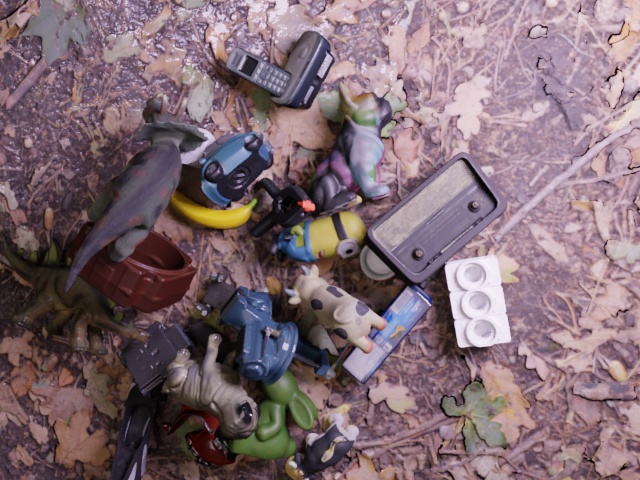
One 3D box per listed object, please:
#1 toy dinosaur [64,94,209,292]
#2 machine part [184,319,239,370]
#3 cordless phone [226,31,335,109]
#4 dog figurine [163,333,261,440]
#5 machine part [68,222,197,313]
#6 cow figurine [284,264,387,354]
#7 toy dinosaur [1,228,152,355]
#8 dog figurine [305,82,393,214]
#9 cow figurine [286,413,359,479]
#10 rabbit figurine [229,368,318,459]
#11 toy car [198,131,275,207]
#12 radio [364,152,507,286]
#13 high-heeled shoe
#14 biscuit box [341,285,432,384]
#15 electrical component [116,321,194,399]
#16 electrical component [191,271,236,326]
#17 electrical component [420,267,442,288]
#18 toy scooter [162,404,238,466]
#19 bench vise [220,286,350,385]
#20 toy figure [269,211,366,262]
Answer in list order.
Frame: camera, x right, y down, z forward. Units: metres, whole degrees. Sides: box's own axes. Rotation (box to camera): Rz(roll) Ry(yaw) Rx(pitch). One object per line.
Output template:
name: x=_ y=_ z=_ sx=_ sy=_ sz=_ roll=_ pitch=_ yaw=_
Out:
toy dinosaur: x=-0.304 y=-0.096 z=0.928 sx=0.131 sy=0.405 sz=0.192 roll=29 pitch=131 yaw=-21
machine part: x=-0.214 y=0.215 z=1.099 sx=0.139 sy=0.039 sz=0.084 roll=37 pitch=108 yaw=7
cordless phone: x=-0.079 y=-0.342 z=1.017 sx=0.184 sy=0.088 sz=0.146 roll=31 pitch=100 yaw=14
dog figurine: x=-0.204 y=0.294 z=0.981 sx=0.172 sy=0.121 sz=0.191 roll=-38 pitch=43 yaw=14
machine part: x=-0.356 y=0.042 z=1.038 sx=0.201 sy=0.201 sz=0.087 roll=33 pitch=101 yaw=10
cow figurine: x=0.018 y=0.118 z=0.977 sx=0.127 sy=0.195 sz=0.085 roll=40 pitch=85 yaw=-34
toy dinosaur: x=-0.533 y=0.102 z=1.120 sx=0.472 sy=0.105 sz=0.198 roll=19 pitch=77 yaw=19
dog figurine: x=0.049 y=-0.170 z=0.985 sx=0.192 sy=0.108 sz=0.219 roll=-15 pitch=85 yaw=16
cow figurine: x=-0.004 y=0.415 z=1.028 sx=0.068 sy=0.098 sz=0.167 roll=45 pitch=101 yaw=1
rabbit figurine: x=-0.085 y=0.327 z=1.033 sx=0.159 sy=0.121 sz=0.170 roll=16 pitch=91 yaw=7
toy car: x=-0.173 y=-0.153 z=1.040 sx=0.161 sy=0.109 sz=0.103 roll=-45 pitch=61 yaw=0
radio: x=0.201 y=-0.032 z=0.939 sx=0.229 sy=0.073 sz=0.131 roll=-40 pitch=84 yaw=-4
high-heeled shoe: x=-0.381 y=0.369 z=1.090 sx=0.086 sy=0.145 sz=0.248 roll=0 pitch=95 yaw=12
biscuit box: x=0.126 y=0.171 z=1.003 sx=0.059 sy=0.063 sz=0.202 roll=40 pitch=100 yaw=9
electrical component: x=-0.326 y=0.234 z=1.092 sx=0.134 sy=0.058 sz=0.115 roll=-40 pitch=70 yaw=-10
electrical component: x=-0.209 y=0.115 z=1.088 sx=0.078 sy=0.045 sz=0.102 roll=35 pitch=100 yaw=11
electrical component: x=0.193 y=0.042 z=0.993 sx=0.063 sy=0.021 sz=0.094 roll=19 pitch=109 yaw=3
toy scooter: x=-0.249 y=0.388 z=1.097 sx=0.135 sy=0.075 sz=0.184 roll=-34 pitch=81 yaw=12
bench vise: x=-0.073 y=0.191 z=1.014 sx=0.240 sy=0.224 sz=0.129 roll=29 pitch=106 yaw=-20
toy figure: x=-0.003 y=-0.004 z=1.016 sx=0.180 sy=0.082 sz=0.089 roll=-5 pitch=93 yaw=16
